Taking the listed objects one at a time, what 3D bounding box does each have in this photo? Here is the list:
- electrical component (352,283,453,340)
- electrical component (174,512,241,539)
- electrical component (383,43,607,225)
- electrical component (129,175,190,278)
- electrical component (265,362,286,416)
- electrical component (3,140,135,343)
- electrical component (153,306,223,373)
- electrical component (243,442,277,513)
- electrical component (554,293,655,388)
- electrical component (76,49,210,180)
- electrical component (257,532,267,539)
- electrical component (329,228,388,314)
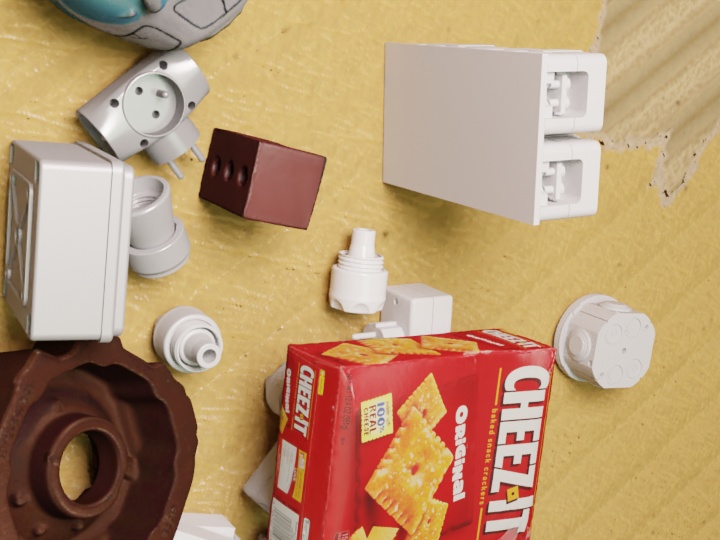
[{"bbox_3d":[0.026,0.058,0.838,0.076,0.047,0.083,-5,105,-29],"label":"electrical component"},{"bbox_3d":[-0.132,0.208,0.776,0.096,0.062,0.061,19,92,-32],"label":"electrical component"},{"bbox_3d":[0.090,-0.102,0.751,0.060,0.186,0.105,-7,106,-29],"label":"electrical component"},{"bbox_3d":[-0.140,-0.028,0.715,0.045,0.045,0.055,-31,132,-20],"label":"electrical component"},{"bbox_3d":[-0.042,0.095,0.799,0.043,0.062,0.043,-8,106,-28],"label":"electrical component"},{"bbox_3d":[-0.182,-0.021,0.662,0.056,0.109,0.108,1,102,-27],"label":"electrical component"},{"bbox_3d":[-0.116,0.051,0.745,0.043,0.062,0.043,-8,106,-28],"label":"electrical component"},{"bbox_3d":[-0.034,0.174,0.823,0.061,0.061,0.096,-53,125,-18],"label":"electrical component"},{"bbox_3d":[0.215,0.064,0.946,0.080,0.051,0.080,-8,106,-28],"label":"electrical component"},{"bbox_3d":[-0.132,-0.096,0.709,0.077,0.044,0.079,-42,120,-14],"label":"electrical component"},{"bbox_3d":[-0.071,0.237,0.832,0.044,0.044,0.065,21,87,-32],"label":"electrical component"},{"bbox_3d":[0.000,0.000,0.811,0.043,0.043,0.062,0,101,-30],"label":"electrical component"}]
